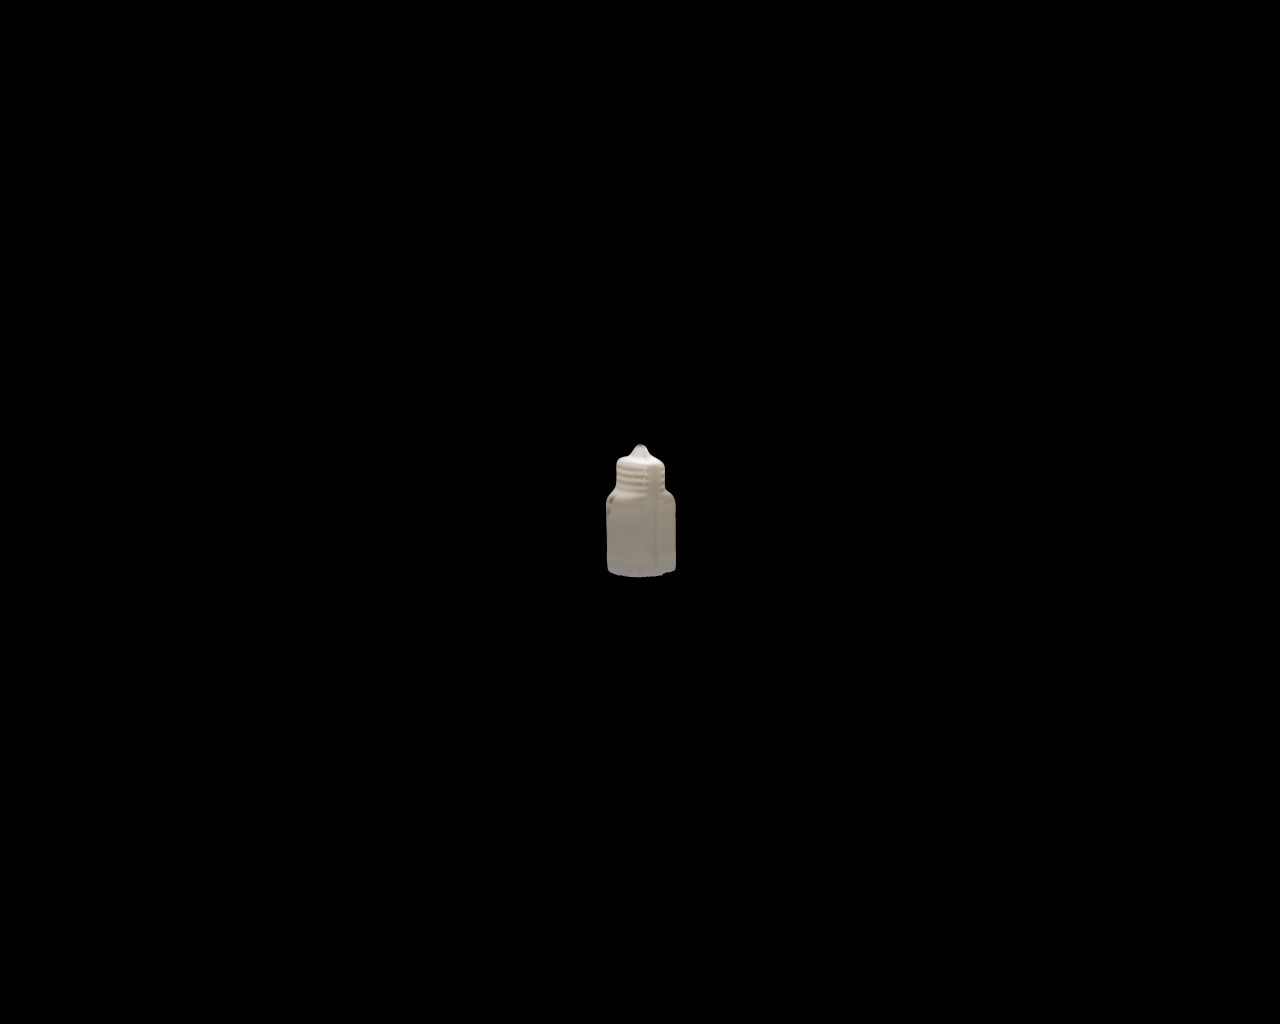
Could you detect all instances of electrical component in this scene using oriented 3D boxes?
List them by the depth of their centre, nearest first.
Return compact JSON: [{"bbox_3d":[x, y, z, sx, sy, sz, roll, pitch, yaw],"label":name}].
[{"bbox_3d":[0.001,-0.003,0.650,0.043,0.080,0.043,0,10,0],"label":"electrical component"}]
